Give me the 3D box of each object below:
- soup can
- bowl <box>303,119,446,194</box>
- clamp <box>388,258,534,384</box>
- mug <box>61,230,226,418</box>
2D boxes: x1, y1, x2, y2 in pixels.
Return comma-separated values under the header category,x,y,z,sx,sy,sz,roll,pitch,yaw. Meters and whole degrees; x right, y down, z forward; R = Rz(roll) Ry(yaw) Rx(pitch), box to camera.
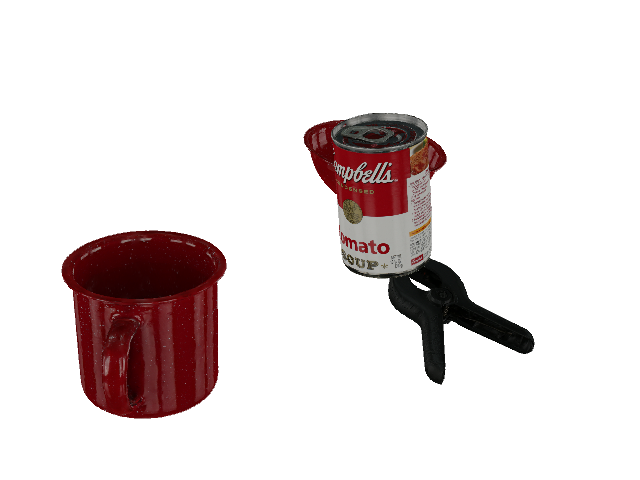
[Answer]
category,x,y,z,sx,sy,sz,roll,pitch,yaw
soup can,0.045,-0.033,0.767,0.068,0.102,0.068,-4,27,2
bowl,0.058,-0.083,1.203,0.162,0.055,0.162,7,27,-4
clamp,0.130,0.068,1.059,0.120,0.039,0.171,-4,44,-24
mug,-0.102,0.055,0.613,0.093,0.081,0.117,3,25,3
